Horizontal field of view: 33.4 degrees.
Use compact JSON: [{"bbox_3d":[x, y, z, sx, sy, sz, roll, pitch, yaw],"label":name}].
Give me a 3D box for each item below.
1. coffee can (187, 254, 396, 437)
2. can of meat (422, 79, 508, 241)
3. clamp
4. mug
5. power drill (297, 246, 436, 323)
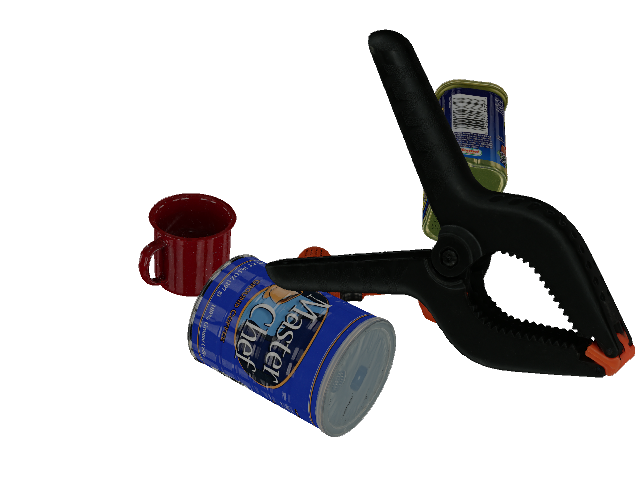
[{"bbox_3d":[-0.024,0.084,0.879,0.140,0.103,0.102,25,12,29],"label":"coffee can"},{"bbox_3d":[0.111,-0.059,0.826,0.057,0.084,0.102,7,-37,-1],"label":"can of meat"},{"bbox_3d":[0.075,-0.005,0.564,0.210,0.165,0.036,29,26,25],"label":"clamp"},{"bbox_3d":[-0.147,0.011,1.151,0.093,0.081,0.117,29,40,30],"label":"mug"},{"bbox_3d":[0.055,0.062,1.242,0.187,0.057,0.184,1,28,3],"label":"power drill"}]
